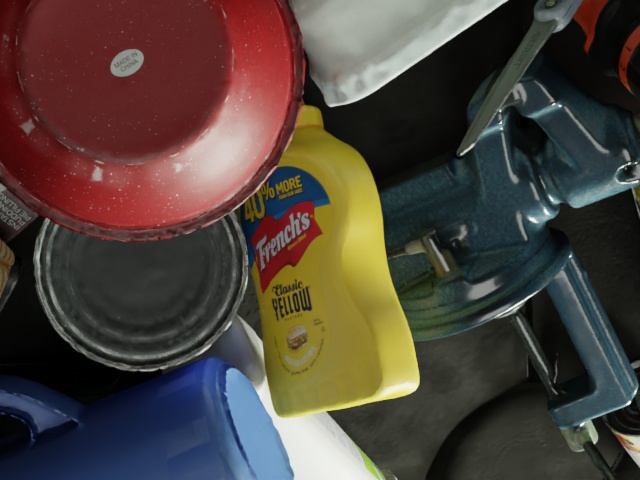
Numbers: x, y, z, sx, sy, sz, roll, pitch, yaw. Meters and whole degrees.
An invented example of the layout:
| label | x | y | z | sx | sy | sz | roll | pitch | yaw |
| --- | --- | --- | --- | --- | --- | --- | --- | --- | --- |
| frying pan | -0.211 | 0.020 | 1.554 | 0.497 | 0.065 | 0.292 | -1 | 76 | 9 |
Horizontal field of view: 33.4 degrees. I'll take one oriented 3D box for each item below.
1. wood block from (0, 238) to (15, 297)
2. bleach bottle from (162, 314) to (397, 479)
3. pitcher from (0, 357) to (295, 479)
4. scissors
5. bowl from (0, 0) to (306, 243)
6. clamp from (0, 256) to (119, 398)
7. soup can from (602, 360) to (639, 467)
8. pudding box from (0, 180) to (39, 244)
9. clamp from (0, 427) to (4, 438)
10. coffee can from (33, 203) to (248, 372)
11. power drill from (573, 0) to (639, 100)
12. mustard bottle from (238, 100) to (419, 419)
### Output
| label | x | y | z | sx | sy | sz | roll | pitch | yaw |
| --- | --- | --- | --- | --- | --- | --- | --- | --- | --- |
| wood block | -0.283 | 0.039 | 0.574 | 0.206 | 0.090 | 0.090 | -20 | 127 | 20 |
| bleach bottle | 0.002 | 0.155 | 0.716 | 0.068 | 0.103 | 0.250 | -41 | 118 | 4 |
| pitcher | -0.143 | 0.148 | 0.567 | 0.243 | 0.145 | 0.149 | -25 | 152 | 6 |
| scissors | 0.138 | -0.124 | 0.538 | 0.096 | 0.201 | 0.016 | -1 | 145 | 38 |
| bowl | -0.084 | -0.078 | 0.474 | 0.162 | 0.055 | 0.162 | 0 | 93 | -6 |
| clamp | -0.226 | 0.076 | 0.667 | 0.171 | 0.039 | 0.120 | -20 | 122 | 2 |
| soup can | 0.257 | 0.142 | 0.774 | 0.068 | 0.068 | 0.102 | -36 | 120 | 11 |
| pudding box | -0.229 | -0.029 | 0.606 | 0.090 | 0.039 | 0.113 | -38 | 118 | 15 |
| clamp | -0.202 | 0.206 | 0.712 | 0.164 | 0.036 | 0.210 | 50 | 136 | 3 |
| coffee can | -0.093 | 0.010 | 0.577 | 0.102 | 0.140 | 0.103 | 0 | 92 | -7 |
| power drill | 0.236 | -0.099 | 0.577 | 0.187 | 0.184 | 0.057 | 5 | 130 | -23 |
| mustard bottle | -0.004 | 0.001 | 0.609 | 0.058 | 0.191 | 0.096 | -4 | 168 | -40 |
